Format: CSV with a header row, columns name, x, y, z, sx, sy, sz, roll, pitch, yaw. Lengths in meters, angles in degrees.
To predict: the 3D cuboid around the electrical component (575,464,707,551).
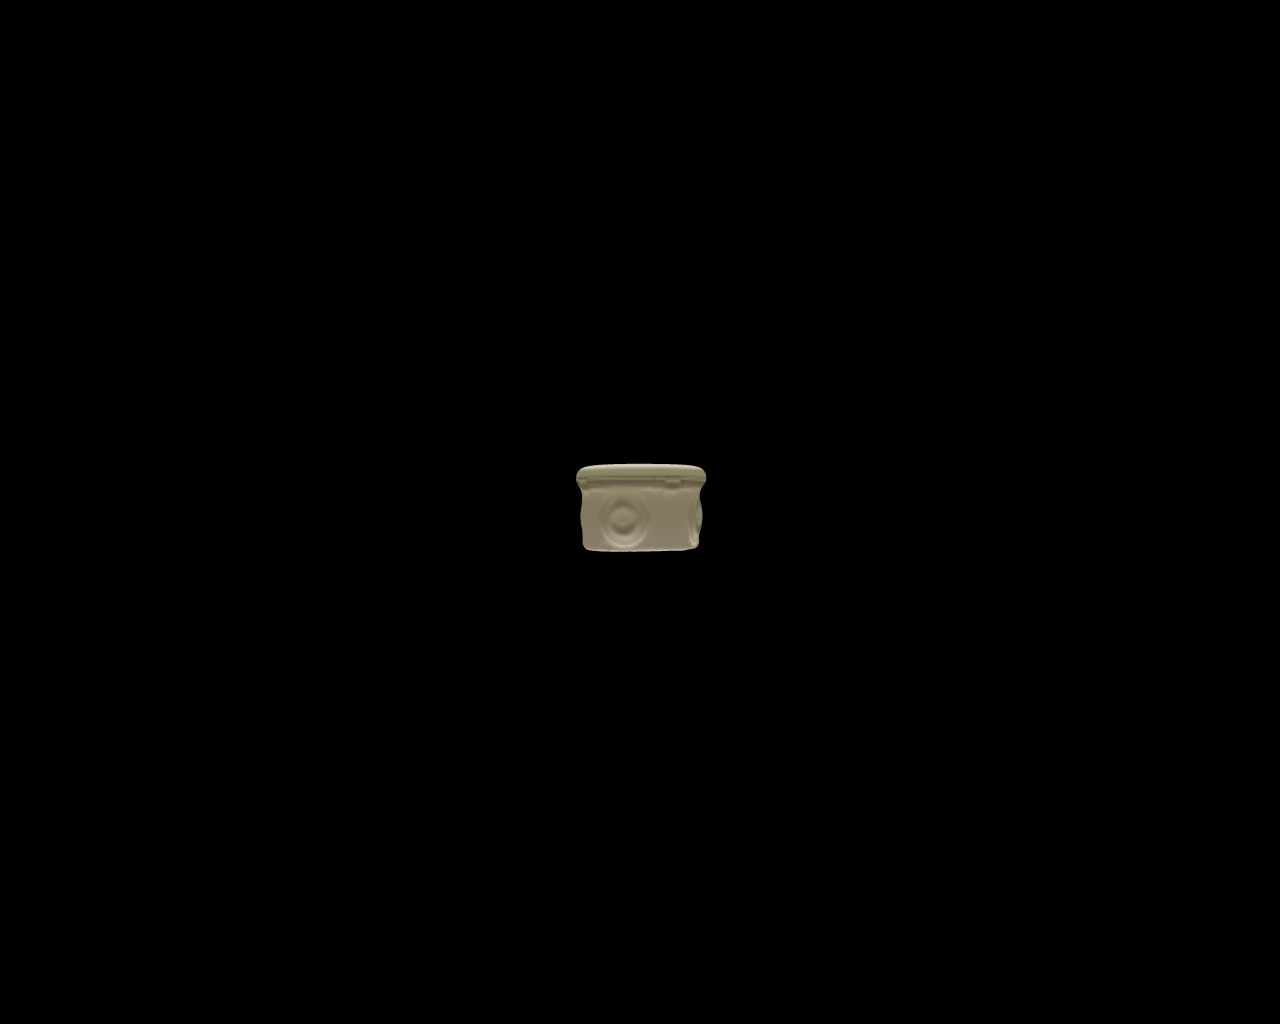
name,x,y,z,sx,sy,sz,roll,pitch,yaw
electrical component,0.001,-0.003,0.650,0.080,0.051,0.080,0,0,0
